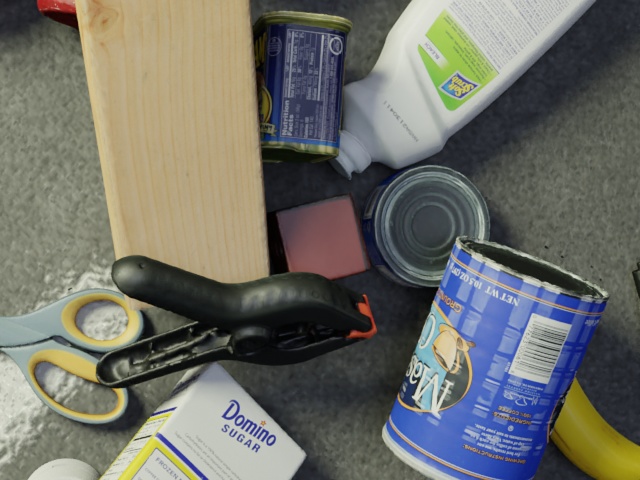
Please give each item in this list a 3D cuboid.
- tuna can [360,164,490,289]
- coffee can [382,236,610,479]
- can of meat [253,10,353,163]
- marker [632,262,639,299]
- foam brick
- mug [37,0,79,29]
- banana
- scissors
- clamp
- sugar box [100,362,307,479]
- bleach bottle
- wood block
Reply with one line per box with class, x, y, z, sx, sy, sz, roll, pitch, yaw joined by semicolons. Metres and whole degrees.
tuna can;0.073;-0.009;0.734;0.086;0.034;0.086;0;88;-12
coffee can;0.111;0.081;0.687;0.102;0.103;0.140;18;100;-11
can of meat;-0.018;-0.094;0.684;0.057;0.102;0.084;4;89;-14
marker;0.247;0.074;0.776;0.020;0.020;0.121;-12;91;-12
foam brick;-0.005;0.001;0.695;0.051;0.078;0.053;-15;91;-9
mug;-0.118;-0.170;0.666;0.117;0.093;0.081;12;91;15
banana;0.178;0.107;0.754;0.069;0.037;0.198;-42;98;-28
scissors;-0.200;0.042;0.684;0.201;0.016;0.096;36;80;-9
clamp;-0.054;0.055;0.644;0.171;0.120;0.039;7;56;-23
sugar box;-0.092;0.169;0.653;0.093;0.048;0.176;48;52;-13
bleach bottle;0.095;-0.142;0.730;0.250;0.068;0.102;-43;96;-8
wood block;-0.087;-0.073;0.626;0.090;0.090;0.206;-10;122;-11
